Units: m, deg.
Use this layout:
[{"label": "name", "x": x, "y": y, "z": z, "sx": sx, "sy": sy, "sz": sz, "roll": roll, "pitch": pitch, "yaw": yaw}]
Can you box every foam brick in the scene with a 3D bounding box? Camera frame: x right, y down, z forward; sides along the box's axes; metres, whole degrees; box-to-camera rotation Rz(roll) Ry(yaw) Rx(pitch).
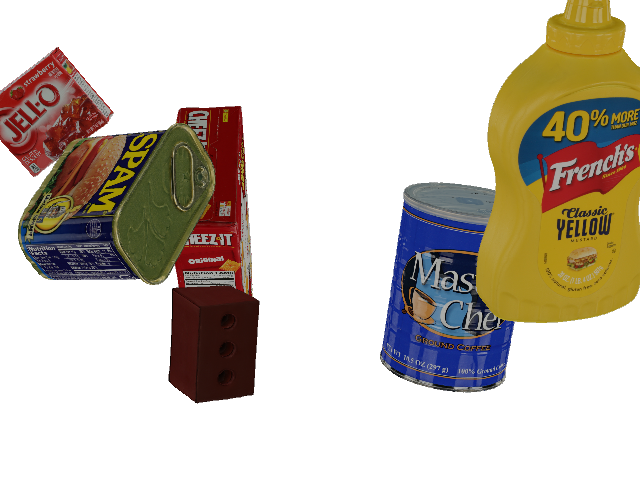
[{"label": "foam brick", "x": -0.083, "y": 0.078, "z": 0.825, "sx": 0.052, "sy": 0.078, "sz": 0.051, "roll": -4, "pitch": 13, "yaw": -31}]

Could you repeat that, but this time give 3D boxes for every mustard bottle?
[{"label": "mustard bottle", "x": 0.141, "y": -0.049, "z": 0.599, "sx": 0.096, "sy": 0.192, "sz": 0.058, "roll": -6, "pitch": 27, "yaw": -10}]

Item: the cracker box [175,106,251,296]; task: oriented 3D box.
[{"label": "cracker box", "x": -0.108, "y": -0.002, "z": 1.073, "sx": 0.072, "sy": 0.164, "sz": 0.214, "roll": -2, "pitch": -42, "yaw": -1}]

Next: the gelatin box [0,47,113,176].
[{"label": "gelatin box", "x": -0.234, "y": -0.108, "z": 0.906, "sx": 0.089, "sy": 0.073, "sz": 0.030, "roll": -33, "pitch": 21, "yaw": 16}]

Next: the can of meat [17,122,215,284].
[{"label": "can of meat", "x": -0.125, "y": -0.022, "z": 0.653, "sx": 0.084, "sy": 0.102, "sz": 0.057, "roll": -2, "pitch": -44, "yaw": 30}]

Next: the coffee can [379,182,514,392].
[{"label": "coffee can", "x": 0.107, "y": 0.034, "z": 0.841, "sx": 0.103, "sy": 0.140, "sz": 0.103, "roll": 7, "pitch": 16, "yaw": -2}]
